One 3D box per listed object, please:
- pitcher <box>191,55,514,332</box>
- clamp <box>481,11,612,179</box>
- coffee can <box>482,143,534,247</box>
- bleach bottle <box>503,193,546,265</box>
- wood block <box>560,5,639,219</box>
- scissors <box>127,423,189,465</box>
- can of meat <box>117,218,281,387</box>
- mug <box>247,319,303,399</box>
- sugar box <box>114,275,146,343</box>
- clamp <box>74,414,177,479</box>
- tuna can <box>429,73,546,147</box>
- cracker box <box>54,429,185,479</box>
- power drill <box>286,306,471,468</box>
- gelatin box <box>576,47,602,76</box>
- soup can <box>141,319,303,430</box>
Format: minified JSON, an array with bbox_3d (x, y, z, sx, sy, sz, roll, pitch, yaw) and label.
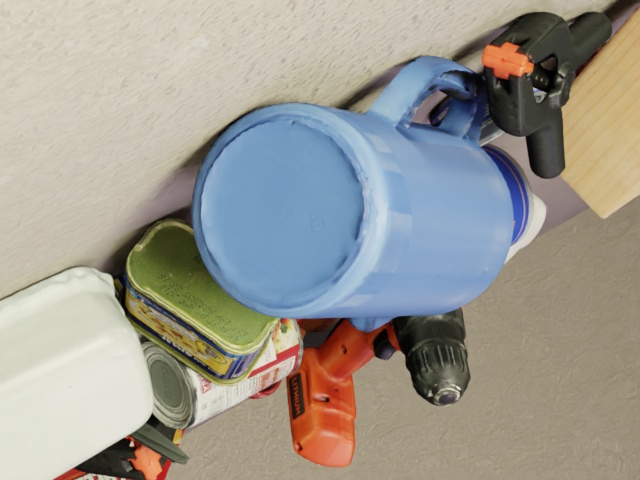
[{"bbox_3d":[0.030,-0.024,0.628,0.145,0.149,0.242,-17,173,20],"label":"pitcher"},{"bbox_3d":[0.150,-0.112,0.696,0.171,0.039,0.120,22,84,-66],"label":"clamp"},{"bbox_3d":[0.104,-0.019,0.933,0.140,0.103,0.103,-23,169,-39],"label":"coffee can"},{"bbox_3d":[0.145,0.006,1.067,0.250,0.102,0.068,-40,160,-57],"label":"bleach bottle"},{"bbox_3d":[0.258,-0.122,0.773,0.090,0.090,0.206,-25,160,-45],"label":"wood block"},{"bbox_3d":[-0.170,0.125,0.758,0.096,0.016,0.202,-15,-157,-22],"label":"scissors"},{"bbox_3d":[-0.075,0.039,0.667,0.057,0.102,0.084,-55,178,-22],"label":"can of meat"},{"bbox_3d":[-0.062,0.072,0.870,0.093,0.117,0.081,-22,-177,38],"label":"mug"},{"bbox_3d":[-0.171,0.074,0.732,0.176,0.048,0.093,-31,171,-22],"label":"sugar box"},{"bbox_3d":[-0.173,0.134,0.822,0.164,0.036,0.210,-26,-156,-12],"label":"clamp"},{"bbox_3d":[0.123,-0.097,0.781,0.086,0.034,0.086,-30,171,-5],"label":"tuna can"},{"bbox_3d":[-0.222,0.207,1.015,0.164,0.072,0.213,-25,-169,9],"label":"cracker box"},{"bbox_3d":[0.044,0.091,0.815,0.057,0.184,0.188,22,126,-22],"label":"power drill"},{"bbox_3d":[0.220,-0.135,0.906,0.073,0.030,0.089,-34,171,31],"label":"gelatin box"},{"bbox_3d":[-0.071,0.083,0.752,0.102,0.068,0.069,-23,169,-40],"label":"soup can"}]
